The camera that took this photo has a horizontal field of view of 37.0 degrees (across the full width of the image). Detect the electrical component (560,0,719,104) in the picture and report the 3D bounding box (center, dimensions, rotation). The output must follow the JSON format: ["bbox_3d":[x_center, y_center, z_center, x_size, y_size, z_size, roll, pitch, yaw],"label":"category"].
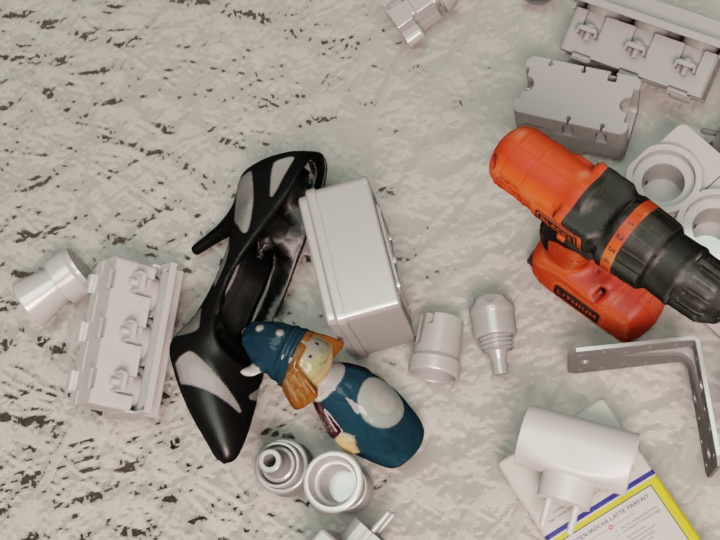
[{"bbox_3d":[0.226,-0.180,0.853,0.121,0.079,0.063,25,101,18],"label":"electrical component"}]

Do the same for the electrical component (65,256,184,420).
[{"bbox_3d":[-0.190,0.054,0.865,0.079,0.063,0.121,-14,64,52],"label":"electrical component"}]

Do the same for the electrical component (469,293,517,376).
[{"bbox_3d":[0.104,0.050,0.824,0.035,0.035,0.061,-9,74,10],"label":"electrical component"}]

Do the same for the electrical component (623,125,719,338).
[{"bbox_3d":[0.261,-0.024,0.798,0.089,0.061,0.150,-42,69,-3],"label":"electrical component"}]

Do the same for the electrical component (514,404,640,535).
[{"bbox_3d":[0.144,0.140,0.735,0.077,0.044,0.079,14,74,17],"label":"electrical component"}]

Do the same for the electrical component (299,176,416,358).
[{"bbox_3d":[0.000,0.000,0.824,0.056,0.108,0.108,-16,70,4],"label":"electrical component"}]

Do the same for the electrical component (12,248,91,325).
[{"bbox_3d":[-0.258,0.013,0.910,0.055,0.045,0.045,-36,69,-1],"label":"electrical component"}]

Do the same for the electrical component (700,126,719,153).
[{"bbox_3d":[0.295,-0.094,0.816,0.077,0.066,0.047,23,77,48],"label":"electrical component"}]

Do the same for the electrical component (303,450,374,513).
[{"bbox_3d":[-0.012,0.160,0.798,0.044,0.065,0.044,-4,72,12],"label":"electrical component"}]

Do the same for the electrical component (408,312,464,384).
[{"bbox_3d":[0.060,0.060,0.829,0.040,0.040,0.046,6,69,14],"label":"electrical component"}]

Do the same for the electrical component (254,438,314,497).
[{"bbox_3d":[-0.060,0.148,0.814,0.043,0.062,0.043,-4,72,11],"label":"electrical component"}]

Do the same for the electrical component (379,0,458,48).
[{"bbox_3d":[0.050,-0.231,0.920,0.055,0.048,0.066,-34,69,8],"label":"electrical component"}]

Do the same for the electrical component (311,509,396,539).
[{"bbox_3d":[-0.001,0.203,0.773,0.047,0.083,0.075,38,84,20],"label":"electrical component"}]

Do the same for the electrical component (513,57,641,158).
[{"bbox_3d":[0.172,-0.127,0.854,0.089,0.055,0.050,15,77,17],"label":"electrical component"}]
